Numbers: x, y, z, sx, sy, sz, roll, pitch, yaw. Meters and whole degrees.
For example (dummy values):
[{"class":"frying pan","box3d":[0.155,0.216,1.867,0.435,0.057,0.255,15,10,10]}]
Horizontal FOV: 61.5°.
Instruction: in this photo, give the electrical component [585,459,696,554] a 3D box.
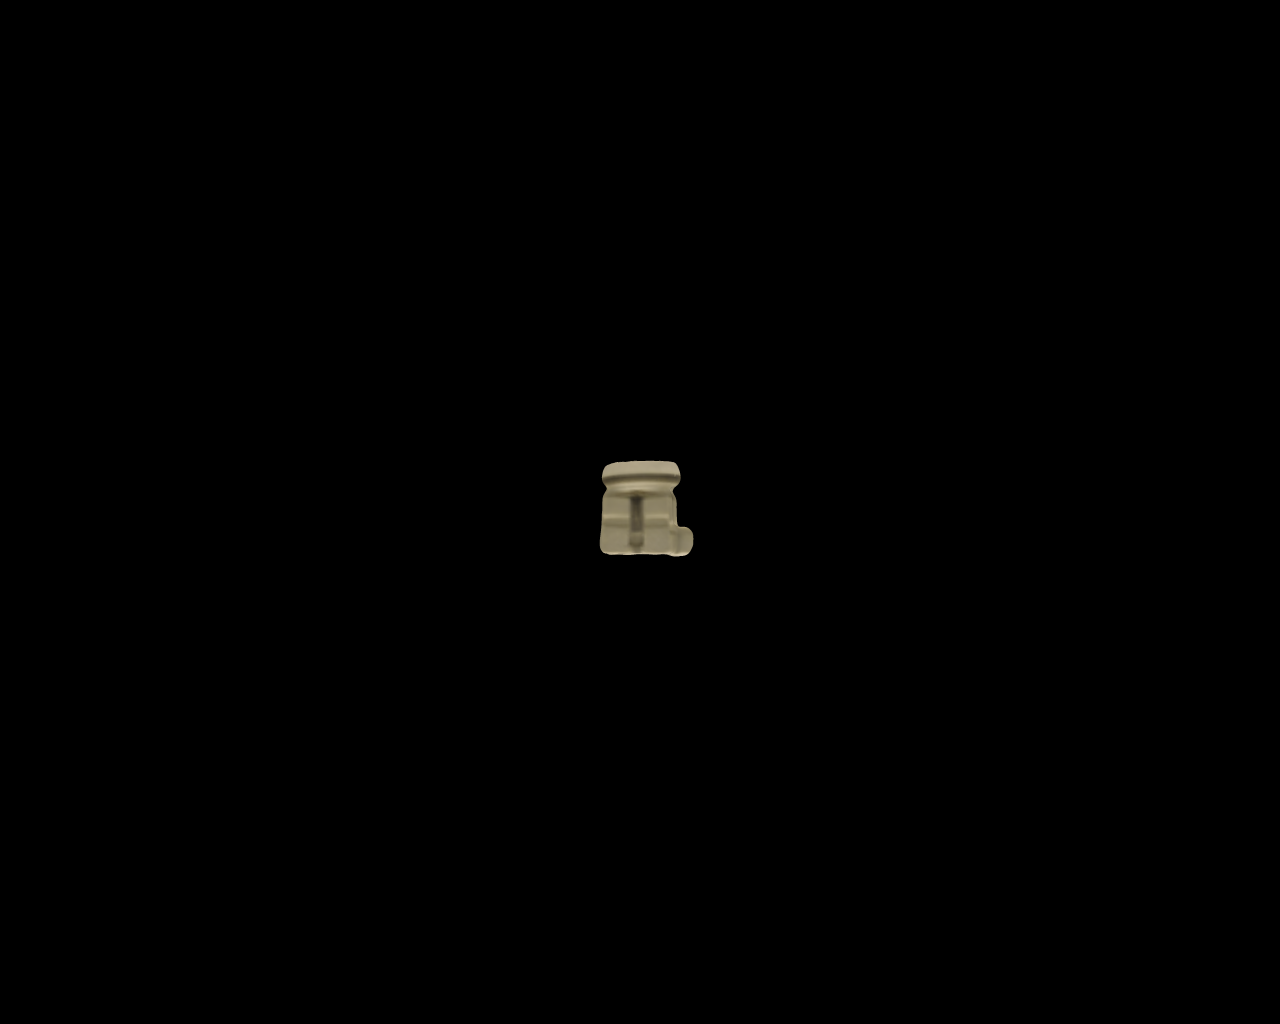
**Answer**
[{"class":"electrical component","box3d":[0.001,-0.003,0.650,0.066,0.055,0.048,0,-4,7]}]
